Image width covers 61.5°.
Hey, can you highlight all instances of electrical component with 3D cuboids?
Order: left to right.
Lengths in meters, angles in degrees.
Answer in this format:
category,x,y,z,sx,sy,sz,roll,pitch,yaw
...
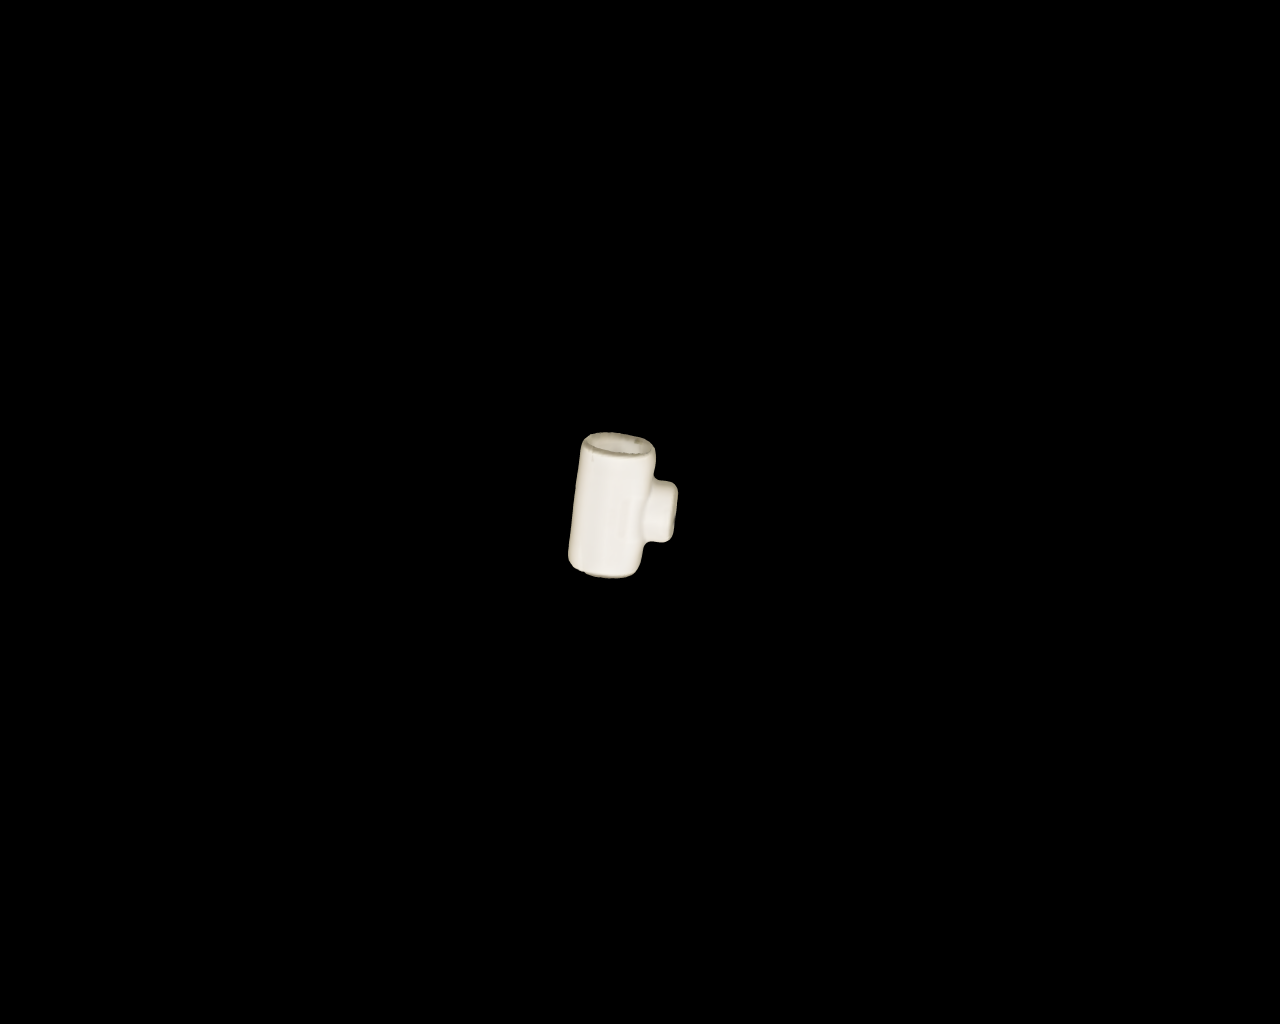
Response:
category,x,y,z,sx,sy,sz,roll,pitch,yaw
electrical component,0.001,-0.003,0.650,0.079,0.077,0.043,7,20,-2
